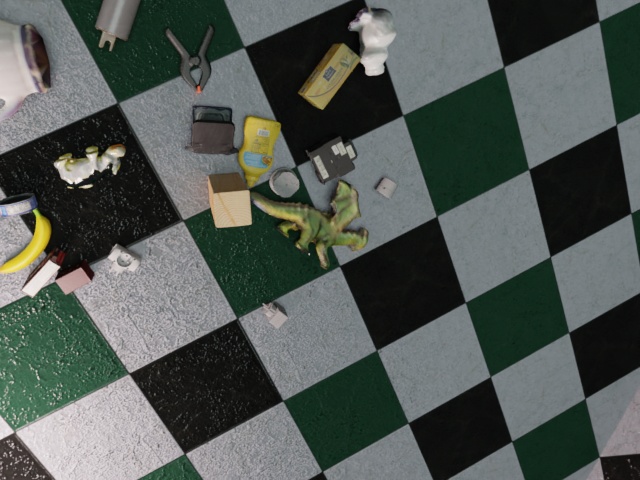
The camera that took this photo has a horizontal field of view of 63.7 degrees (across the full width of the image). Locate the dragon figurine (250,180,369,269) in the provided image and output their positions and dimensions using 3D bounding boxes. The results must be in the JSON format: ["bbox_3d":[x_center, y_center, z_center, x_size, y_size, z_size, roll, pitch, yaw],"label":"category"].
[{"bbox_3d":[0.005,-0.075,1.490,0.244,0.123,0.404,-47,123,-6],"label":"dragon figurine"}]

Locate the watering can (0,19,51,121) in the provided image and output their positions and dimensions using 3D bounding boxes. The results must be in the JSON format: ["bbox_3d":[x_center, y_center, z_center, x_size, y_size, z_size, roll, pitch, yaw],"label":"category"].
[{"bbox_3d":[-0.740,-0.441,1.152,0.225,0.105,0.342,-11,111,-14],"label":"watering can"}]

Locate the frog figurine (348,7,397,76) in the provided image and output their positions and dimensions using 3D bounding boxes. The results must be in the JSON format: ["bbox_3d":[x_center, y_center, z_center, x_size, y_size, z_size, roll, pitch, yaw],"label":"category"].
[{"bbox_3d":[0.153,-0.526,1.370,0.124,0.136,0.159,-27,96,-36],"label":"frog figurine"}]
